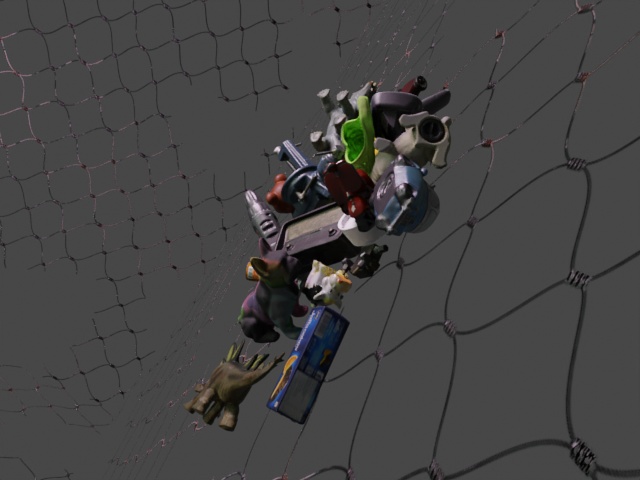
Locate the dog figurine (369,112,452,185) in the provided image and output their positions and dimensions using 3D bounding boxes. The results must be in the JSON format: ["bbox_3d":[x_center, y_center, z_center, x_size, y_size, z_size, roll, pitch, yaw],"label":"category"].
[{"bbox_3d":[0.173,-0.160,1.067,0.172,0.121,0.190,-25,-7,-6],"label":"dog figurine"}]

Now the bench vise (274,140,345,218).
[{"bbox_3d":[-0.033,-0.164,1.282,0.241,0.129,0.223,51,140,30],"label":"bench vise"}]

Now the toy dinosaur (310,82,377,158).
[{"bbox_3d":[0.065,-0.306,1.565,0.131,0.192,0.405,-5,54,33],"label":"toy dinosaur"}]

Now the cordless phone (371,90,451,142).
[{"bbox_3d":[0.197,-0.270,1.097,0.184,0.089,0.146,-31,-21,-6],"label":"cordless phone"}]

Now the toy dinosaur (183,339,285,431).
[{"bbox_3d":[-0.208,0.333,1.259,0.471,0.105,0.198,-23,34,58],"label":"toy dinosaur"}]

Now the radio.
[{"bbox_3d":[-0.002,-0.004,1.207,0.230,0.073,0.131,-21,37,39],"label":"radio"}]

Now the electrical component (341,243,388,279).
[{"bbox_3d":[0.082,0.041,1.022,0.078,0.045,0.102,-63,16,-13],"label":"electrical component"}]

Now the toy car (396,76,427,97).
[{"bbox_3d":[0.208,-0.331,1.348,0.089,0.053,0.202,-20,35,50],"label":"toy car"}]

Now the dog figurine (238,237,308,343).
[{"bbox_3d":[-0.116,0.107,1.156,0.192,0.219,0.108,-9,31,21],"label":"dog figurine"}]

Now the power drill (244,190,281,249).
[{"bbox_3d":[-0.124,-0.003,1.430,0.086,0.232,0.207,-25,-32,-12],"label":"power drill"}]

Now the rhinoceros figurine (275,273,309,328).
[{"bbox_3d":[-0.076,0.121,1.311,0.190,0.073,0.112,-61,14,-10],"label":"rhinoceros figurine"}]

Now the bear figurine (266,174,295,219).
[{"bbox_3d":[-0.067,-0.072,1.431,0.132,0.196,0.120,-43,24,46],"label":"bear figurine"}]

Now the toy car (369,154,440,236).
[{"bbox_3d":[0.150,-0.064,0.898,0.109,0.103,0.162,-59,16,28],"label":"toy car"}]

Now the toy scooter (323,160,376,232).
[{"bbox_3d":[0.054,-0.101,1.006,0.075,0.135,0.184,-32,20,14],"label":"toy scooter"}]

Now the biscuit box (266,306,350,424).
[{"bbox_3d":[-0.020,0.219,0.961,0.202,0.059,0.063,-63,16,-20],"label":"biscuit box"}]

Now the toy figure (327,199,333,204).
[{"bbox_3d":[0.055,-0.107,1.336,0.180,0.082,0.089,-42,25,49],"label":"toy figure"}]

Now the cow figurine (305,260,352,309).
[{"bbox_3d":[0.010,0.100,1.087,0.098,0.068,0.167,-64,12,-1],"label":"cow figurine"}]
